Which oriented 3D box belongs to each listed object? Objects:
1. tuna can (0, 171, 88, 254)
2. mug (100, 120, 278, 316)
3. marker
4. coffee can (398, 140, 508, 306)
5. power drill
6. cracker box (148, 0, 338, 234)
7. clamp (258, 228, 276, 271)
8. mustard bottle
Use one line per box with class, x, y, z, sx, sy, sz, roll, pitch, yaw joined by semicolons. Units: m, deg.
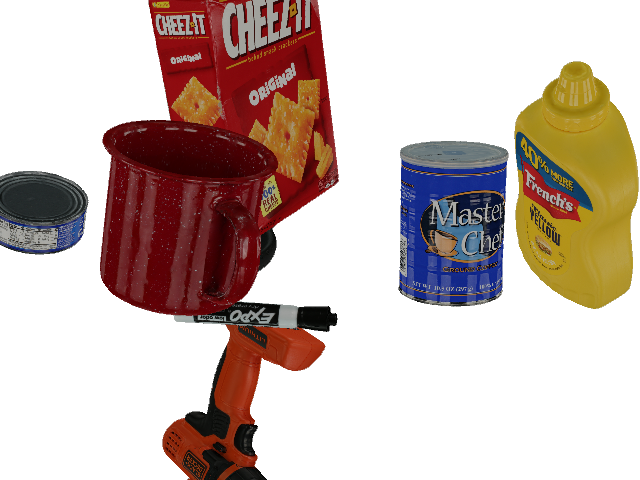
tuna can;-0.245;-0.024;0.921;0.086;0.034;0.086;10;31;-6
mug;-0.068;-0.007;0.569;0.093;0.081;0.117;-8;29;-38
marker;-0.048;0.054;0.788;0.121;0.020;0.020;3;0;8
coffee can;0.128;-0.019;1.035;0.103;0.140;0.103;0;16;0
power drill;-0.064;0.166;1.004;0.057;0.188;0.185;14;12;-47
cracker box;-0.059;-0.125;0.949;0.072;0.214;0.163;7;25;32
clamp;-0.076;-0.014;1.191;0.120;0.039;0.171;-9;42;3
mustard bottle;0.170;-0.043;0.715;0.058;0.191;0.096;-28;51;-12
